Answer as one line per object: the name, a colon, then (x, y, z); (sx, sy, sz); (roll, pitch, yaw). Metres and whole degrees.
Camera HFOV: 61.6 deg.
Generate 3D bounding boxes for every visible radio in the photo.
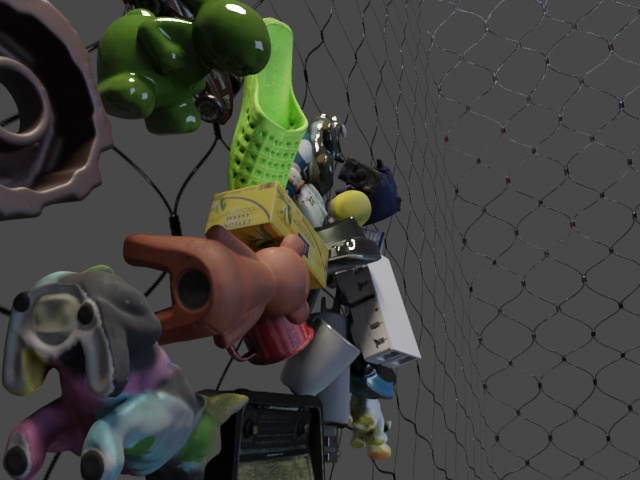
radio: (-0.069, 0.249, 0.642); (0.229, 0.073, 0.131); (38, 49, -61)

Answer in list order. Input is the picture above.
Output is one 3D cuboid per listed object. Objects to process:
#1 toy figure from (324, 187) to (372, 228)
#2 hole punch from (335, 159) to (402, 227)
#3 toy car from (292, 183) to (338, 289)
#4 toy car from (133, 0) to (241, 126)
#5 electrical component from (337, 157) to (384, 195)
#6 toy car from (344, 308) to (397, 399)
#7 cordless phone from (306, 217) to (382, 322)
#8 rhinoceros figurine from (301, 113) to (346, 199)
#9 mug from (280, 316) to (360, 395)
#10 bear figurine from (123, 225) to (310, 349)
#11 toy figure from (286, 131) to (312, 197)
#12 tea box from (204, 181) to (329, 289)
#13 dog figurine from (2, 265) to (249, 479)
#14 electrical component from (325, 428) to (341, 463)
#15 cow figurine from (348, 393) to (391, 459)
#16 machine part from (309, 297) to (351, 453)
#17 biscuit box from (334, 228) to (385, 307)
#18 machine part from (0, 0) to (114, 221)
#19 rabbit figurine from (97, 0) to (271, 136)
toy figure: (0.055, -0.057, 1.016); (0.082, 0.089, 0.180); (48, 10, 5)
hole punch: (0.101, -0.091, 1.137); (0.142, 0.116, 0.092); (65, 36, -34)
toy car: (-0.002, -0.003, 0.920); (0.073, 0.056, 0.201); (-72, 146, -47)
toy car: (-0.151, -0.237, 0.657); (0.089, 0.053, 0.201); (-77, 148, -48)
electrical component: (0.075, -0.119, 1.011); (0.047, 0.075, 0.119); (-62, 179, 8)
toy car: (0.060, 0.204, 0.929); (0.109, 0.103, 0.162); (38, 31, -46)
cordless phone: (0.005, 0.061, 0.797); (0.088, 0.147, 0.184); (58, 33, -27)
rhinoceros figurine: (0.005, -0.161, 0.975); (0.112, 0.073, 0.190); (55, 34, -45)
mug: (-0.015, 0.168, 0.778); (0.107, 0.110, 0.080); (-52, 162, -8)
bear figurine: (-0.095, 0.046, 0.577); (0.196, 0.132, 0.120); (-1, 86, -69)
toy figure: (-0.049, -0.116, 0.853); (0.064, 0.058, 0.154); (26, 49, -16)
tea box: (-0.064, 0.004, 0.715); (0.169, 0.098, 0.068); (50, 37, -49)
dog figurine: (-0.148, 0.126, 0.464); (0.219, 0.109, 0.191); (29, 52, -68)
electrical component: (0.013, 0.329, 0.877); (0.094, 0.021, 0.063); (46, 41, -54)
cow figurine: (0.090, 0.336, 1.008); (0.098, 0.068, 0.167); (-80, 153, -50)
machine part: (0.008, 0.204, 0.844); (0.079, 0.079, 0.243); (46, 42, -55)
biscuit box: (0.081, 0.052, 1.075); (0.203, 0.063, 0.059); (-62, 160, -55)
machine part: (-0.236, -0.098, 0.394); (0.179, 0.056, 0.179); (-8, 90, -67)
rabbit figurine: (-0.124, -0.194, 0.547); (0.121, 0.170, 0.159); (31, 54, -62)
